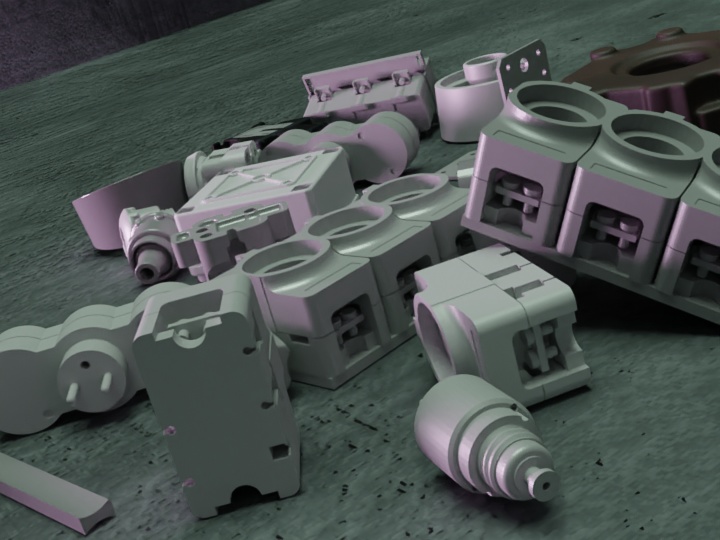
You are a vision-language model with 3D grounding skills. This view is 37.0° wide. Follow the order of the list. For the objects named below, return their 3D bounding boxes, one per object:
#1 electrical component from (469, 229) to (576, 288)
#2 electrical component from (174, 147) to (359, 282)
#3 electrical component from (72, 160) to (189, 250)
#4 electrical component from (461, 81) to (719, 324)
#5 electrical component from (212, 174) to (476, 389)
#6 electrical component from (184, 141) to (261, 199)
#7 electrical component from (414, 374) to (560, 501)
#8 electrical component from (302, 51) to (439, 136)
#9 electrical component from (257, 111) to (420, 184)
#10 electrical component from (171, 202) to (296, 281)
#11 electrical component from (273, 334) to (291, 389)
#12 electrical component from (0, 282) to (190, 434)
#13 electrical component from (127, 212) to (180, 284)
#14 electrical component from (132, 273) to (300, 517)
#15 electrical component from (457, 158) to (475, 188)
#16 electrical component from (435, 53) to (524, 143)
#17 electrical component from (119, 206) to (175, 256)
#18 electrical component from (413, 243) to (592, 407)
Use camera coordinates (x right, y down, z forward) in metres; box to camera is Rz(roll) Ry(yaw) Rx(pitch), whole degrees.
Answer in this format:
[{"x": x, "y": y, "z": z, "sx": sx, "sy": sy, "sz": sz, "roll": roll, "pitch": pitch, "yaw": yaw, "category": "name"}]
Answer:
[{"x": 0.093, "y": -0.012, "z": 0.604, "sx": 0.055, "sy": 0.047, "sz": 0.055, "roll": -14, "pitch": 19, "yaw": 5, "category": "electrical component"}, {"x": -0.066, "y": -0.043, "z": 0.799, "sx": 0.109, "sy": 0.056, "sz": 0.108, "roll": -10, "pitch": 20, "yaw": 17, "category": "electrical component"}, {"x": -0.195, "y": -0.059, "z": 0.930, "sx": 0.099, "sy": 0.064, "sz": 0.099, "roll": -14, "pitch": 20, "yaw": 5, "category": "electrical component"}, {"x": 0.140, "y": -0.040, "z": 0.536, "sx": 0.150, "sy": 0.061, "sz": 0.089, "roll": 23, "pitch": 35, "yaw": 22, "category": "electrical component"}, {"x": 0.000, "y": 0.000, "z": 0.621, "sx": 0.150, "sy": 0.061, "sz": 0.089, "roll": -31, "pitch": 24, "yaw": -37, "category": "electrical component"}, {"x": -0.117, "y": -0.078, "z": 0.935, "sx": 0.057, "sy": 0.058, "sz": 0.078, "roll": -9, "pitch": 21, "yaw": 10, "category": "electrical component"}, {"x": 0.052, "y": 0.069, "z": 0.423, "sx": 0.040, "sy": 0.040, "sz": 0.078, "roll": -22, "pitch": 21, "yaw": -17, "category": "electrical component"}, {"x": 0.011, "y": -0.156, "z": 1.029, "sx": 0.121, "sy": 0.078, "sz": 0.063, "roll": -8, "pitch": 40, "yaw": 22, "category": "electrical component"}, {"x": -0.025, "y": -0.091, "z": 0.903, "sx": 0.138, "sy": 0.052, "sz": 0.073, "roll": -8, "pitch": 21, "yaw": 24, "category": "electrical component"}, {"x": -0.077, "y": -0.005, "z": 0.702, "sx": 0.078, "sy": 0.057, "sz": 0.058, "roll": -17, "pitch": 19, "yaw": -5, "category": "electrical component"}, {"x": -0.067, "y": 0.049, "z": 0.568, "sx": 0.043, "sy": 0.043, "sz": 0.062, "roll": -27, "pitch": 21, "yaw": -30, "category": "electrical component"}, {"x": -0.147, "y": 0.055, "z": 0.598, "sx": 0.138, "sy": 0.052, "sz": 0.073, "roll": -17, "pitch": 20, "yaw": -2, "category": "electrical component"}, {"x": -0.152, "y": -0.011, "z": 0.799, "sx": 0.048, "sy": 0.048, "sz": 0.062, "roll": -13, "pitch": 26, "yaw": 8, "category": "electrical component"}, {"x": -0.061, "y": 0.053, "z": 0.480, "sx": 0.050, "sy": 0.089, "sz": 0.055, "roll": -15, "pitch": 19, "yaw": 2, "category": "electrical component"}, {"x": 0.111, "y": -0.060, "z": 0.729, "sx": 0.081, "sy": 0.043, "sz": 0.043, "roll": -10, "pitch": 20, "yaw": 16, "category": "electrical component"}, {"x": 0.120, "y": -0.162, "z": 0.974, "sx": 0.108, "sy": 0.060, "sz": 0.108, "roll": -14, "pitch": 19, "yaw": 5, "category": "electrical component"}, {"x": -0.158, "y": -0.030, "z": 0.857, "sx": 0.062, "sy": 0.048, "sz": 0.048, "roll": -14, "pitch": 18, "yaw": -18, "category": "electrical component"}, {"x": 0.062, "y": 0.028, "z": 0.514, "sx": 0.056, "sy": 0.050, "sz": 0.089, "roll": -19, "pitch": 19, "yaw": -10, "category": "electrical component"}]
